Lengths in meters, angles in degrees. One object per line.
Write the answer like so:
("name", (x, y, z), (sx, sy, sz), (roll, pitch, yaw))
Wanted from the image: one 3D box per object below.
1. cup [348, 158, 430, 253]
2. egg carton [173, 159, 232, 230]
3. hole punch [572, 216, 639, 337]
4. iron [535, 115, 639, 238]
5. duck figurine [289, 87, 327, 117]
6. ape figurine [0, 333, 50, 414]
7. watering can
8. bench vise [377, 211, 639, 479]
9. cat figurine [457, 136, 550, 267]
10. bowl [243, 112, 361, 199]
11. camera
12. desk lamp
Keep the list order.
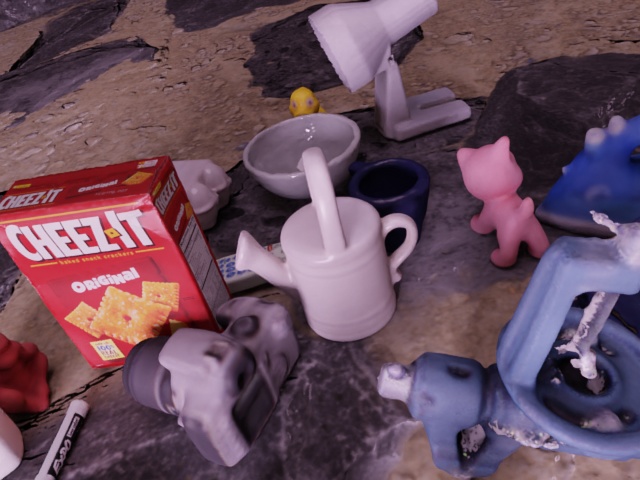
("cup", (0.077, -0.038, 0.668), (0.092, 0.095, 0.117), (-32, 41, -20))
("egg carton", (-0.203, -0.064, 0.817), (0.150, 0.069, 0.107), (-1, 40, 18))
("hole punch", (0.284, 0.045, 0.496), (0.101, 0.091, 0.108), (-23, 38, -9))
("iron", (0.358, -0.082, 0.586), (0.257, 0.142, 0.118), (-3, 40, 16))
("duck figurine", (-0.020, -0.203, 0.913), (0.077, 0.086, 0.104), (-7, 39, 11))
("ape figurine", (-0.327, 0.134, 0.598), (0.076, 0.092, 0.078), (2, 41, 22))
("watering can", (0.006, 0.003, 0.560), (0.173, 0.194, 0.100), (-28, 39, -15))
("bench vise", (0.143, 0.089, 0.386), (0.207, 0.220, 0.121), (-16, 38, 0))
("cat figurine", (0.198, -0.053, 0.625), (0.067, 0.118, 0.127), (-17, 38, -2))
("bowl", (-0.019, -0.107, 0.803), (0.167, 0.075, 0.167), (-10, 38, 8))
("camera", (-0.110, 0.114, 0.539), (0.136, 0.101, 0.143), (7, 43, 26))
("desk lamp", (0.102, -0.261, 0.838), (0.203, 0.214, 0.117), (-19, 38, -4))
